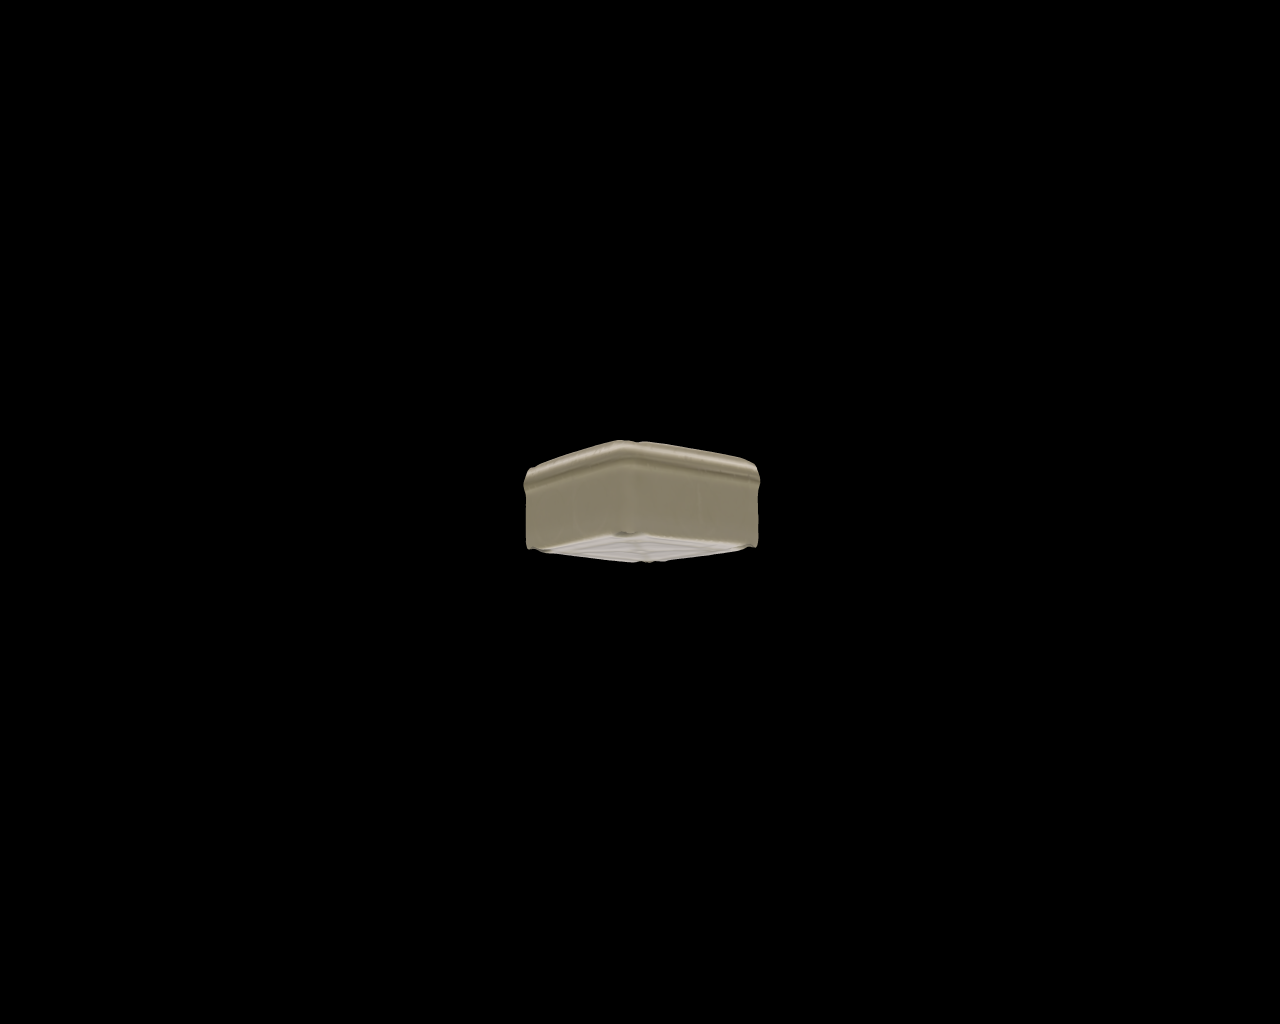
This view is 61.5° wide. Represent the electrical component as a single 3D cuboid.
[{"bbox_3d":[0.001,-0.003,0.650,0.109,0.056,0.108,8,-13,-39],"label":"electrical component"}]
